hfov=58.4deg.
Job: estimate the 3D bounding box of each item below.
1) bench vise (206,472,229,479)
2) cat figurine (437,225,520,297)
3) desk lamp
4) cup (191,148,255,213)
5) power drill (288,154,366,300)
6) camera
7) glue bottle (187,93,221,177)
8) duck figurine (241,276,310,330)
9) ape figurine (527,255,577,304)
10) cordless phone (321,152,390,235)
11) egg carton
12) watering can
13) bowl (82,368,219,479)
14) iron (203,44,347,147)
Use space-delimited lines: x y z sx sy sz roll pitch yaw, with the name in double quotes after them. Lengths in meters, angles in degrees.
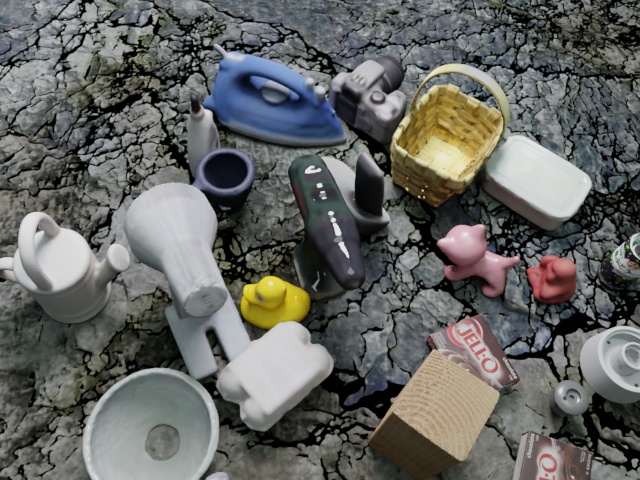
-0.100 0.362 0.608 0.122 0.220 0.207 -32 68 -19 "bench vise"
0.240 0.021 0.877 0.127 0.118 0.067 20 62 7 "cat figurine"
-0.169 0.056 0.772 0.118 0.213 0.203 -23 66 -16 "desk lamp"
-0.158 -0.079 0.913 0.118 0.095 0.091 -33 69 -20 "cup"
0.008 0.003 0.817 0.076 0.208 0.229 -14 63 -11 "power drill"
0.106 -0.273 1.036 0.143 0.101 0.137 37 65 15 "camera"
-0.190 -0.172 0.917 0.037 0.173 0.078 11 61 2 "glue bottle"
-0.065 0.084 0.837 0.104 0.086 0.077 1 61 -4 "duck figurine"
0.363 0.057 0.882 0.076 0.092 0.078 34 65 14 "ape figurine"
0.052 -0.096 0.887 0.094 0.185 0.147 -32 68 -19 "cordless phone"
-0.062 0.184 0.793 0.150 0.069 0.107 -39 71 -22 "egg carton"
-0.353 0.032 0.782 0.173 0.194 0.100 -21 65 -15 "watering can"
-0.210 0.257 0.739 0.167 0.075 0.167 2 61 -3 "bowl"
-0.070 -0.252 0.988 0.258 0.141 0.119 17 62 5 "iron"
